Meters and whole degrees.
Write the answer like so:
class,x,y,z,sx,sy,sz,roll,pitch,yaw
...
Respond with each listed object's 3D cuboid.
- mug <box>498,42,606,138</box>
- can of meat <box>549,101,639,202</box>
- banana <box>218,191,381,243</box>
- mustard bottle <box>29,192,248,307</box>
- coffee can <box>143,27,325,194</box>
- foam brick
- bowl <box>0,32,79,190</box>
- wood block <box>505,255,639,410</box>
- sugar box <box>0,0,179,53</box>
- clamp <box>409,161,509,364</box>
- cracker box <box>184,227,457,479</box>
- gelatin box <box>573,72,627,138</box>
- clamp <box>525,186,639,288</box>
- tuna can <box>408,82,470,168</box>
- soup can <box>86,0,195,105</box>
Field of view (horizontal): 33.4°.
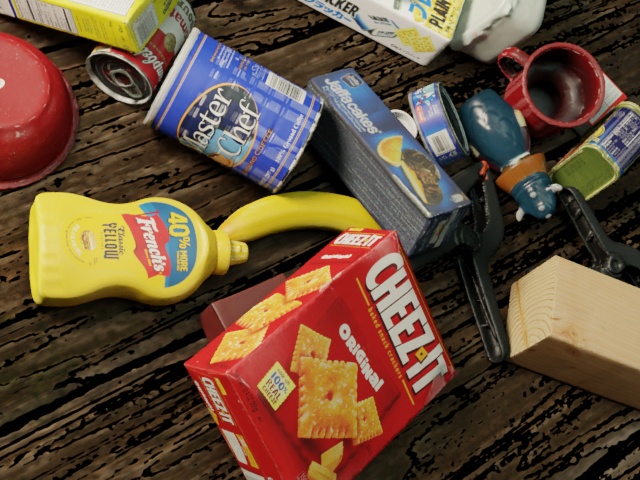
class,x,y,z,sx,sy,sz,roll,pitch,yaw
mug,0.241,-0.165,1.161,0.117,0.081,0.093,37,78,-3
can of meat,0.307,-0.091,1.164,0.057,0.102,0.083,46,61,2
banana,-0.003,-0.015,1.032,0.197,0.037,0.069,10,64,-19
mustard bottle,-0.156,0.010,0.942,0.191,0.058,0.096,2,69,-23
coffee can,-0.081,-0.121,1.006,0.140,0.103,0.102,28,60,-10
foam brick,-0.061,0.073,0.960,0.078,0.051,0.053,-22,80,-29
bowl,-0.290,-0.128,0.946,0.162,0.055,0.162,9,65,-20
wood block,0.300,0.104,1.082,0.206,0.090,0.090,20,61,-14
sugar box,-0.223,-0.236,0.986,0.176,0.048,0.093,18,57,21
clamp,0.148,0.013,1.084,0.164,0.036,0.209,38,53,-18
cracker box,0.009,0.113,0.923,0.213,0.072,0.164,-39,116,-31
gelatin box,0.301,-0.172,1.238,0.089,0.030,0.073,47,59,3
clamp,0.297,0.036,1.141,0.171,0.039,0.120,39,72,-6
tuna can,0.124,-0.120,1.106,0.086,0.034,0.086,56,21,-34
soup can,-0.169,-0.189,1.017,0.068,0.069,0.102,30,60,-9
